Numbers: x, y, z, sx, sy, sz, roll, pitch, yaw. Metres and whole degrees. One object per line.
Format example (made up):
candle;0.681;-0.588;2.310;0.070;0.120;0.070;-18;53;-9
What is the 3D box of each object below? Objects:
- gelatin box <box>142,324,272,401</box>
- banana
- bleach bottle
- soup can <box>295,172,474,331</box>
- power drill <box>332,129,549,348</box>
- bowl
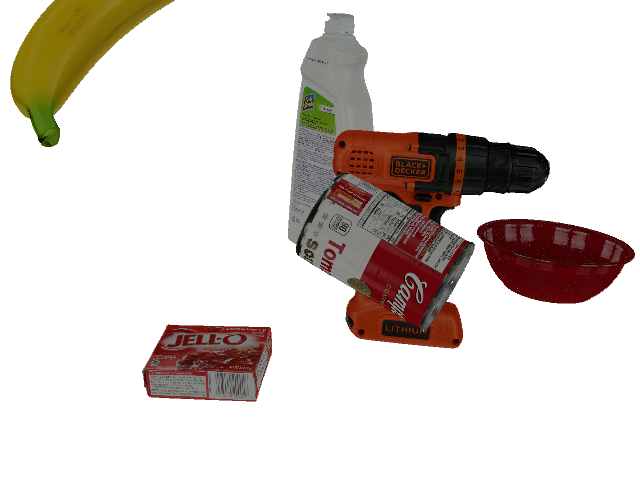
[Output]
gelatin box;-0.088;0.095;0.843;0.089;0.030;0.073;1;23;8
banana;-0.098;-0.122;0.562;0.070;0.197;0.037;30;-27;18
bleach bottle;0.019;-0.112;1.136;0.103;0.251;0.067;20;24;40
soup can;0.043;0.006;0.717;0.102;0.068;0.068;31;6;11
power drill;0.097;-0.003;0.930;0.184;0.188;0.057;6;17;3
bowl;0.240;0.025;1.111;0.162;0.055;0.162;5;17;-2
